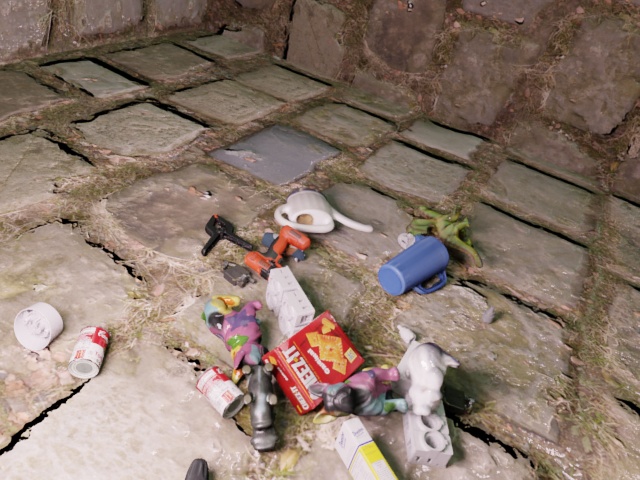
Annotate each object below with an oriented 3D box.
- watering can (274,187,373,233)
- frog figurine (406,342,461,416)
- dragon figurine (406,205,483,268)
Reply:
[{"bbox_3d":[0.006,-0.093,1.850,0.347,0.102,0.229,4,34,-13],"label":"watering can"},{"bbox_3d":[0.247,0.329,1.224,0.161,0.136,0.122,-46,102,-19],"label":"frog figurine"},{"bbox_3d":[0.448,-0.023,1.947,0.243,0.119,0.420,-5,33,2],"label":"dragon figurine"}]
